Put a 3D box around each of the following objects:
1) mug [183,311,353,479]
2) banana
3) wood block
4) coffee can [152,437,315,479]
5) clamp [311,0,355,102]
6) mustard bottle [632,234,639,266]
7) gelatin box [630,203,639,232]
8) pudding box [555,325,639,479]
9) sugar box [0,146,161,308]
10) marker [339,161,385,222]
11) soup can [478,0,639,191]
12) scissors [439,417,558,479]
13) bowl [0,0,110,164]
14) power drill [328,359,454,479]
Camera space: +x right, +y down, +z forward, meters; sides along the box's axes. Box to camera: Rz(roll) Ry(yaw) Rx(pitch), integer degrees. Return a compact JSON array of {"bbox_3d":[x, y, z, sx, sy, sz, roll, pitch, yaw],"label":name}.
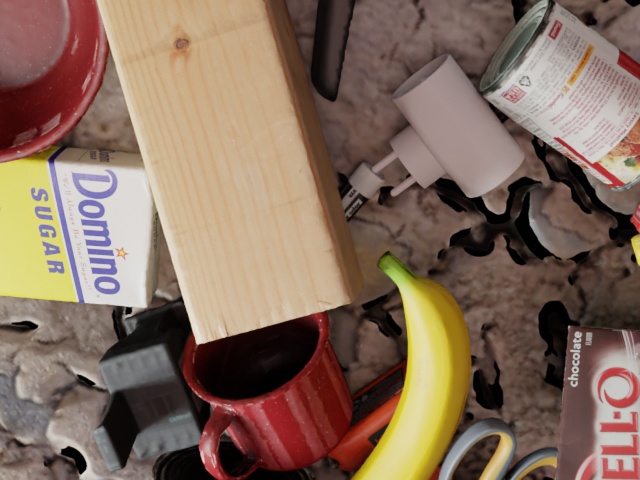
[{"bbox_3d":[-0.033,0.097,0.656,0.093,0.117,0.081,10,140,32],"label":"mug"},{"bbox_3d":[0.049,0.104,0.642,0.070,0.037,0.198,15,105,9],"label":"banana"},{"bbox_3d":[-0.047,-0.057,0.599,0.091,0.090,0.206,-15,93,8],"label":"wood block"},{"bbox_3d":[-0.061,0.212,0.681,0.103,0.103,0.140,7,107,0],"label":"coffee can"},{"bbox_3d":[0.041,-0.202,0.602,0.164,0.036,0.210,-20,107,4],"label":"clamp"},{"bbox_3d":[0.273,-0.019,0.599,0.192,0.058,0.096,-16,136,14],"label":"mustard bottle"},{"bbox_3d":[0.249,-0.023,0.655,0.089,0.030,0.073,23,107,-5],"label":"gelatin box"},{"bbox_3d":[0.187,0.109,0.620,0.090,0.039,0.113,3,77,22],"label":"pudding box"},{"bbox_3d":[-0.189,-0.013,0.666,0.176,0.048,0.093,5,108,2],"label":"sugar box"},{"bbox_3d":[-0.005,0.001,0.678,0.020,0.020,0.121,39,104,-10],"label":"marker"},{"bbox_3d":[0.152,-0.084,0.619,0.102,0.068,0.068,34,106,-8],"label":"soup can"},{"bbox_3d":[0.097,0.197,0.676,0.096,0.016,0.202,4,117,-18],"label":"scissors"},{"bbox_3d":[-0.197,-0.128,0.624,0.162,0.055,0.162,1,108,2],"label":"bowl"},{"bbox_3d":[0.108,0.159,0.705,0.184,0.057,0.187,-36,102,9],"label":"power drill"}]
